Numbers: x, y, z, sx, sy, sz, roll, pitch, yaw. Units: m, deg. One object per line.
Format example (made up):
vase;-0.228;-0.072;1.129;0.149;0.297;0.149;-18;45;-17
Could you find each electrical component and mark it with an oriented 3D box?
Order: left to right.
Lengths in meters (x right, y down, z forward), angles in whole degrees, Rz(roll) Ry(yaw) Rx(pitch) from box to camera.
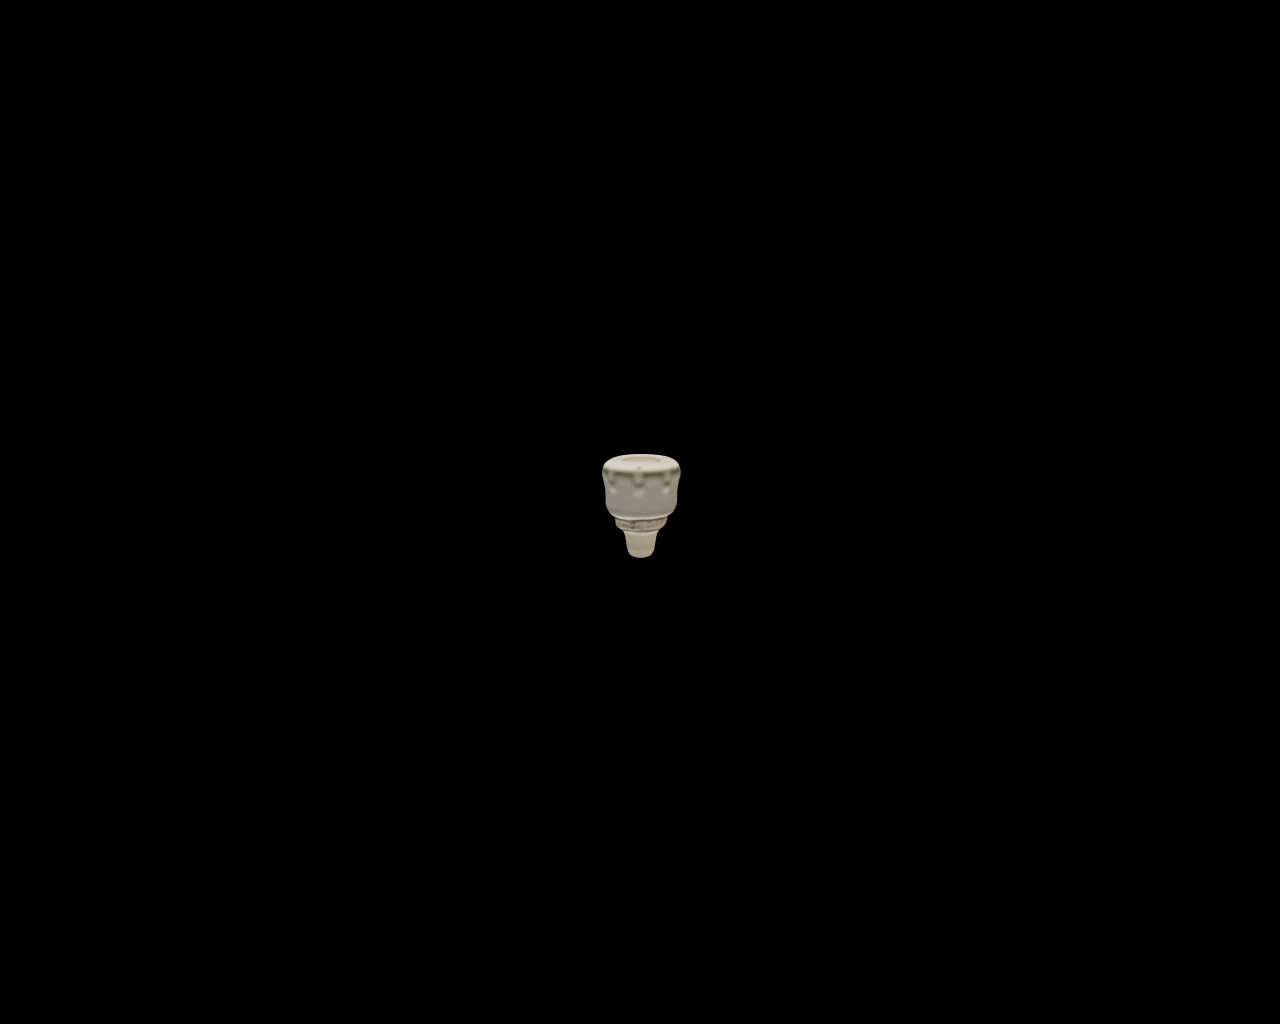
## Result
electrical component;0.001;-0.003;0.650;0.048;0.062;0.048;0;11;0
